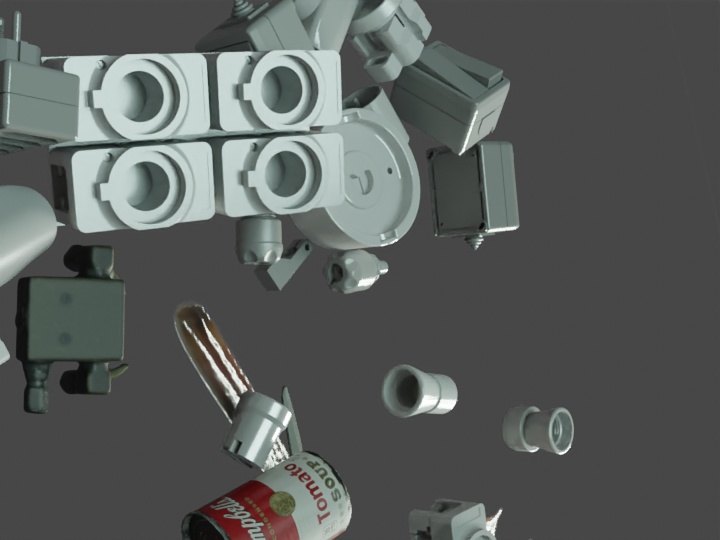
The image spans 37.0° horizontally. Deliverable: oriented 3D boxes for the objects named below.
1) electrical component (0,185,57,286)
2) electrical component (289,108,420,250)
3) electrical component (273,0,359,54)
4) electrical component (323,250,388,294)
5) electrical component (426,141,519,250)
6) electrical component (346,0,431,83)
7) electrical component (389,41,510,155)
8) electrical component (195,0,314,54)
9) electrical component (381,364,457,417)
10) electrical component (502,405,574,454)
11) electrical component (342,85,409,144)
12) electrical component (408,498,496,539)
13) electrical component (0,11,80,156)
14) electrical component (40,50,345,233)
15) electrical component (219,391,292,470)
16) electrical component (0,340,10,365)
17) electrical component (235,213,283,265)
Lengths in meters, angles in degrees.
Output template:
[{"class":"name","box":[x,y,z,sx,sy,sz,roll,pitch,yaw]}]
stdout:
[{"class":"electrical component","box":[-0.225,-0.029,0.614,0.079,0.043,0.077,42,24,-2]},{"class":"electrical component","box":[-0.012,-0.067,0.844,0.108,0.060,0.108,10,74,-39]},{"class":"electrical component","box":[-0.041,-0.205,0.837,0.079,0.044,0.077,39,59,-39]},{"class":"electrical component","box":[0.000,0.000,0.877,0.061,0.035,0.035,-7,93,-51]},{"class":"electrical component","box":[0.106,-0.067,0.979,0.061,0.062,0.096,-8,93,-48]},{"class":"electrical component","box":[0.019,-0.205,0.896,0.057,0.058,0.078,47,54,-39]},{"class":"electrical component","box":[0.072,-0.156,0.927,0.062,0.096,0.061,-38,154,-43]},{"class":"electrical component","box":[-0.074,-0.150,0.784,0.061,0.062,0.096,-49,122,-38]},{"class":"electrical component","box":[0.054,0.106,0.926,0.065,0.044,0.044,13,78,-52]},{"class":"electrical component","box":[0.172,0.154,1.043,0.045,0.055,0.045,4,84,-48]},{"class":"electrical component","box":[0.018,-0.109,0.897,0.043,0.043,0.081,-54,125,-35]},{"class":"electrical component","box":[0.084,0.250,0.937,0.050,0.056,0.089,-11,96,-48]},{"class":"electrical component","box":[-0.204,-0.110,0.620,0.047,0.083,0.075,6,84,-48]},{"class":"electrical component","box":[-0.102,-0.087,0.698,0.186,0.060,0.105,-9,103,-30]},{"class":"electrical component","box":[-0.077,0.117,0.780,0.040,0.040,0.046,43,62,-37]},{"class":"electrical component","box":[-0.237,0.047,0.603,0.064,0.042,0.081,-40,117,-44]},{"class":"electrical component","box":[-0.075,-0.035,0.795,0.035,0.035,0.061,3,83,-48]}]
